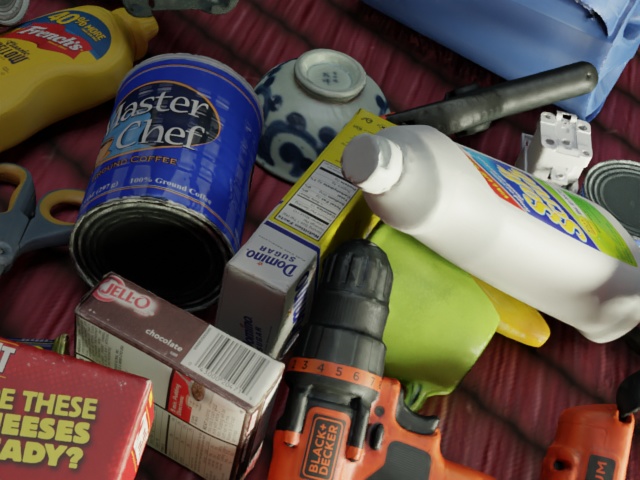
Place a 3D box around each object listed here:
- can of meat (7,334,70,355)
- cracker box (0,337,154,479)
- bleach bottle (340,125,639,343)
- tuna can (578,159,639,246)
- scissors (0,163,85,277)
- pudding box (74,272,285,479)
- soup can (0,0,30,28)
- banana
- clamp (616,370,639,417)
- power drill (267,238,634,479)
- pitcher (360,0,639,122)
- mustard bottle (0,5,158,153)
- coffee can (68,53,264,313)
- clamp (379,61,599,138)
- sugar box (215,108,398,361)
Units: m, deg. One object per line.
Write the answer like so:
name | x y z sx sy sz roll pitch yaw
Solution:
can of meat | -0.181 0.098 0.568 0.084 0.057 0.102 3 46 -8
cracker box | -0.181 0.147 0.467 0.164 0.072 0.213 16 66 0
bleach bottle | 0.109 -0.008 0.651 0.250 0.068 0.103 19 33 -44
tuna can | 0.233 -0.020 0.800 0.086 0.034 0.086 7 46 -8
scissors | -0.176 0.009 0.648 0.096 0.016 0.202 7 31 -20
pudding box | -0.081 0.079 0.586 0.113 0.090 0.039 29 49 12
soup can | -0.271 -0.182 0.772 0.102 0.068 0.068 -3 41 23
banana | 0.091 -0.004 0.746 0.069 0.037 0.198 -7 50 -20
clamp | 0.224 0.079 0.632 0.164 0.036 0.210 44 34 -23
power drill | 0.069 0.105 0.581 0.187 0.057 0.184 14 79 -1
pitcher | 0.148 -0.209 0.885 0.243 0.149 0.144 29 47 17
mustard bottle | -0.194 -0.125 0.772 0.096 0.058 0.191 30 45 31
coffee can | -0.094 -0.037 0.684 0.102 0.103 0.140 11 46 -4
clamp | 0.110 -0.097 0.805 0.171 0.120 0.039 -15 88 -21
sugar box | -0.004 0.001 0.678 0.048 0.093 0.176 25 47 10
